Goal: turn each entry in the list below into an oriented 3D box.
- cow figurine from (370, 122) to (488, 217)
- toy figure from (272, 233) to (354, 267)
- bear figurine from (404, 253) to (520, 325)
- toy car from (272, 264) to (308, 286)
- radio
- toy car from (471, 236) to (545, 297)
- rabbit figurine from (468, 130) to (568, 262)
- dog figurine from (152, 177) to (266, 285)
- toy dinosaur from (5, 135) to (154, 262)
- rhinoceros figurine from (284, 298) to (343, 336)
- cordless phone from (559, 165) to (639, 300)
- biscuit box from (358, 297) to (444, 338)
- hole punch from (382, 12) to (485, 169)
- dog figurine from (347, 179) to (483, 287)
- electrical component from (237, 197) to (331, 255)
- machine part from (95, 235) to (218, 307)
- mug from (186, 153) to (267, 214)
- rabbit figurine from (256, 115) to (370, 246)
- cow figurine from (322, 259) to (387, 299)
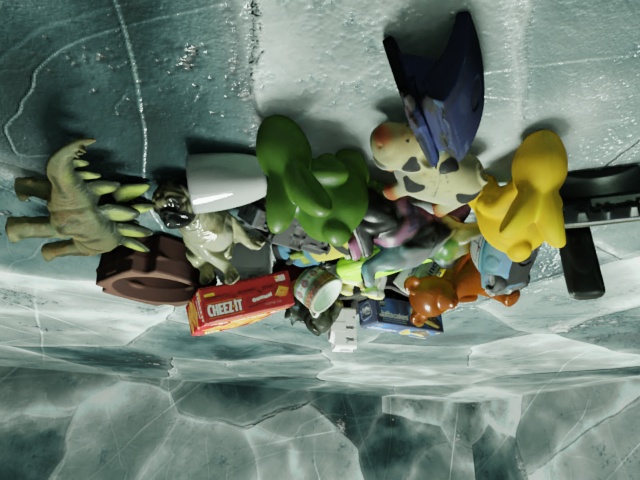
[{"bbox_3d":[0.141,-0.098,0.690,0.195,0.085,0.127,17,152,-36],"label":"cow figurine"},{"bbox_3d":[-0.003,0.000,0.931,0.180,0.082,0.089,-9,157,27],"label":"toy figure"},{"bbox_3d":[0.262,0.090,1.009,0.196,0.120,0.132,-24,-157,-30],"label":"bear figurine"},{"bbox_3d":[-0.052,0.073,1.090,0.053,0.089,0.202,15,152,-29],"label":"toy car"},{"bbox_3d":[0.095,0.109,1.185,0.230,0.073,0.131,-19,150,39],"label":"radio"},{"bbox_3d":[0.307,0.008,0.899,0.109,0.103,0.161,-5,119,-33],"label":"toy car"},{"bbox_3d":[0.272,-0.062,0.721,0.122,0.162,0.173,13,139,4],"label":"rabbit figurine"},{"bbox_3d":[-0.209,-0.028,0.882,0.172,0.121,0.190,-7,135,46],"label":"dog figurine"},{"bbox_3d":[-0.357,-0.046,0.817,0.199,0.105,0.471,-3,167,-11],"label":"toy dinosaur"},{"bbox_3d":[-0.029,0.137,1.146,0.073,0.112,0.191,15,-170,-34],"label":"rhinoceros figurine"},{"bbox_3d":[0.409,-0.006,0.768,0.147,0.184,0.088,-6,151,15],"label":"cordless phone"},{"bbox_3d":[0.175,0.166,1.153,0.202,0.063,0.059,13,152,-33],"label":"biscuit box"},{"bbox_3d":[0.127,-0.149,0.544,0.092,0.116,0.142,-15,153,15],"label":"hole punch"},{"bbox_3d":[0.148,-0.027,0.825,0.219,0.109,0.191,-17,121,-9],"label":"dog figurine"},{"bbox_3d":[-0.056,-0.028,0.830,0.134,0.058,0.115,17,-173,-34],"label":"electrical component"},{"bbox_3d":[-0.325,0.064,1.083,0.201,0.087,0.201,-19,148,38],"label":"machine part"},{"bbox_3d":[-0.128,-0.076,0.758,0.107,0.081,0.109,-7,154,-5],"label":"mug"},{"bbox_3d":[-0.027,-0.073,0.685,0.121,0.159,0.170,-23,128,29],"label":"rabbit figurine"},{"bbox_3d":[0.056,0.060,1.073,0.168,0.098,0.068,9,170,32],"label":"cow figurine"}]
